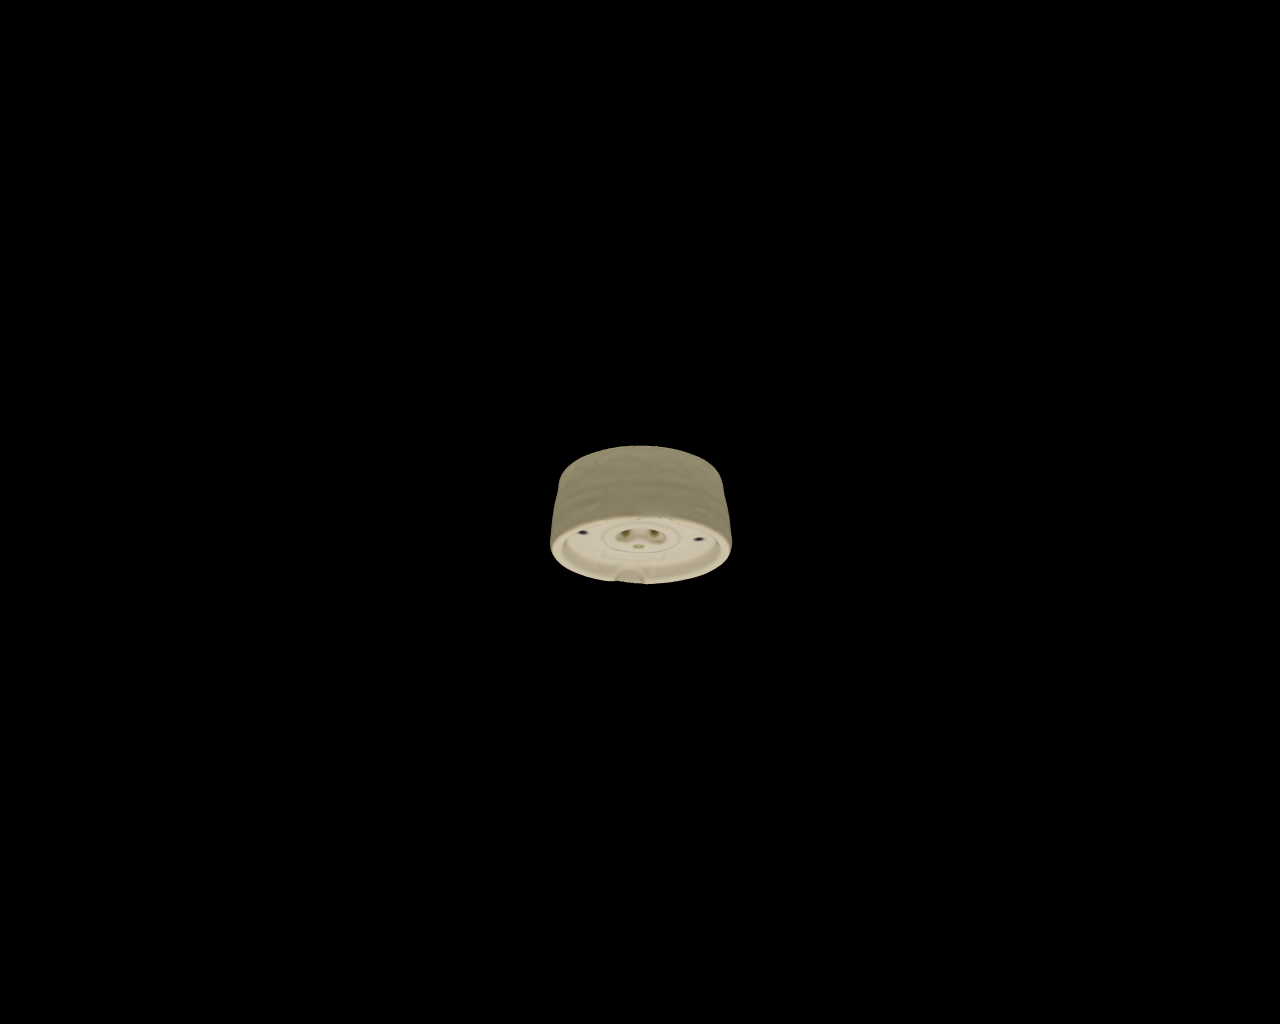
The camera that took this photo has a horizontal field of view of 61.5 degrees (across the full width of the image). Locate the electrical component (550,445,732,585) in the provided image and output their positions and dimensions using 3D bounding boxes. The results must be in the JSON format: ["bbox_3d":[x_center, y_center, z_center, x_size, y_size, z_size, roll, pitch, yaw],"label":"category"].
[{"bbox_3d":[0.001,-0.003,0.650,0.108,0.060,0.108,0,-24,0],"label":"electrical component"}]
